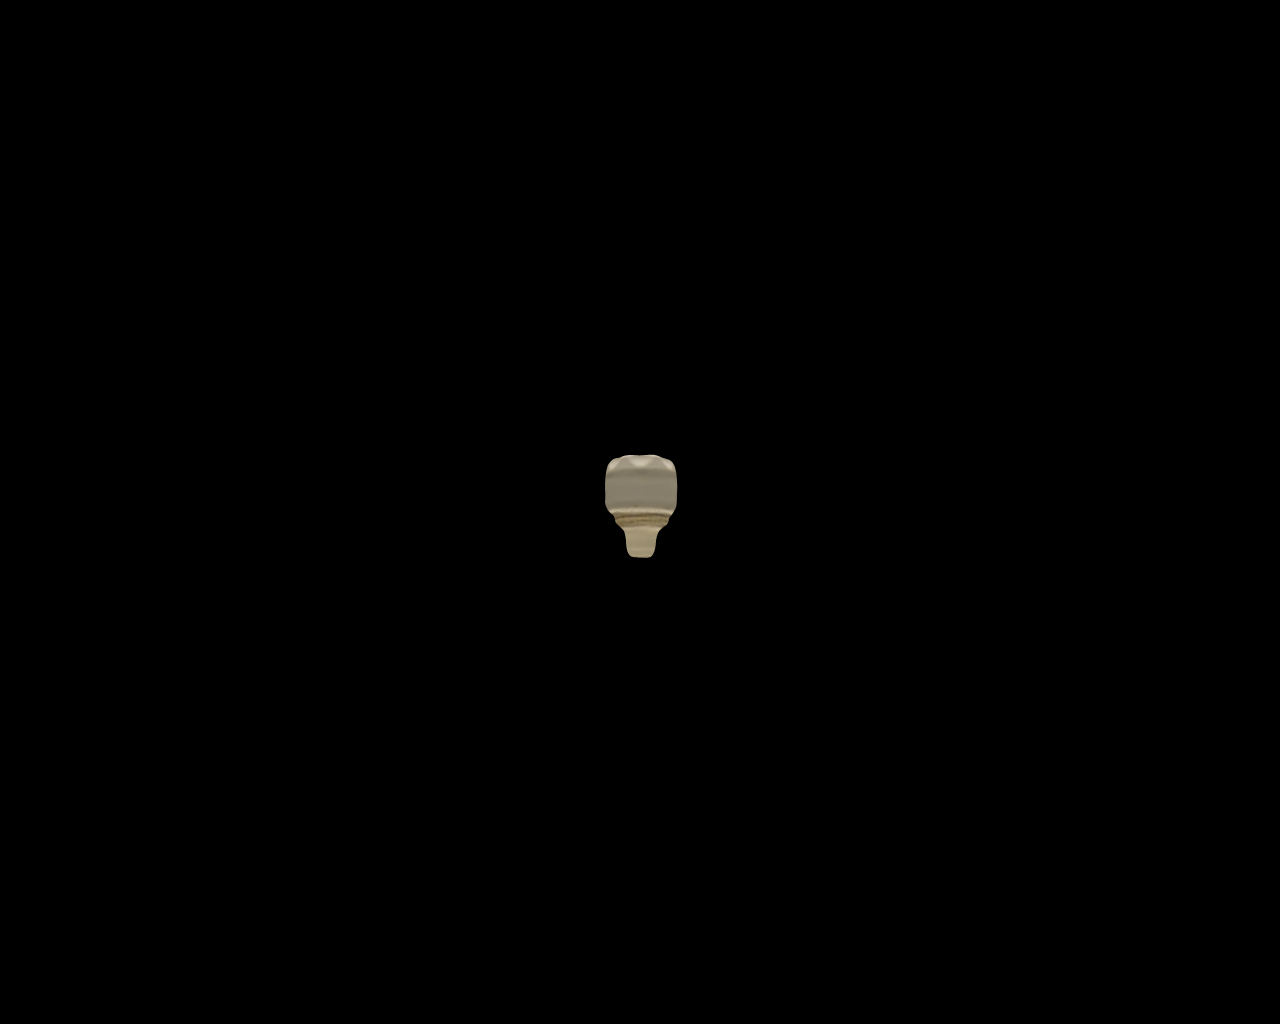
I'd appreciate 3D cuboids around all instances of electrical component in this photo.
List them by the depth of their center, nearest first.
[{"bbox_3d":[0.001,-0.003,0.650,0.043,0.062,0.043,0,-6,0],"label":"electrical component"}]
